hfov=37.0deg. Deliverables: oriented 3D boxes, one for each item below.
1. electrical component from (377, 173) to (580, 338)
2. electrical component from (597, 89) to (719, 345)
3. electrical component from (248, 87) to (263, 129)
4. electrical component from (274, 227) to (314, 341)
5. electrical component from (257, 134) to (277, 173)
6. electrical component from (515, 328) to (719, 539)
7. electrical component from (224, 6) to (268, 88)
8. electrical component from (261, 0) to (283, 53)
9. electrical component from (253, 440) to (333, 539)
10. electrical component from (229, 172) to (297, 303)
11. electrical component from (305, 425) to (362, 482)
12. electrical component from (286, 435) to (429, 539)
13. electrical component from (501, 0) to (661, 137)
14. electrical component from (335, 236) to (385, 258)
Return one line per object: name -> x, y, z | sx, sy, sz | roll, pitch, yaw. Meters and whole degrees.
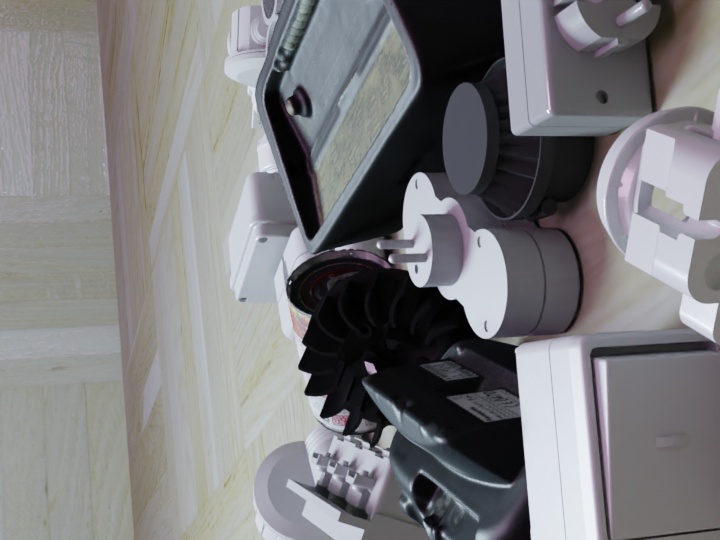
electrical component -> 0.046, -0.010, 0.544 | 0.138, 0.074, 0.052 | -128, 40, -61
electrical component -> 0.116, -0.022, 0.357 | 0.057, 0.058, 0.078 | -137, 48, -61
electrical component -> -0.076, -0.168, 0.958 | 0.063, 0.042, 0.081 | -124, 37, -64
electrical component -> -0.028, 0.013, 0.808 | 0.095, 0.054, 0.059 | 117, 146, -56
electrical component -> -0.066, -0.087, 0.931 | 0.043, 0.043, 0.062 | 143, 122, -68
electrical component -> 0.102, 0.071, 0.402 | 0.061, 0.062, 0.096 | 156, 111, -71
electrical component -> -0.070, -0.180, 0.878 | 0.080, 0.080, 0.051 | 159, 113, -71
electrical component -> -0.033, -0.160, 0.794 | 0.089, 0.062, 0.150 | 147, 119, -69
electrical component -> -0.044, 0.178, 0.834 | 0.051, 0.080, 0.080 | 106, 155, -56
electrical component -> -0.060, -0.023, 0.864 | 0.113, 0.078, 0.057 | 117, 149, -56
electrical component -> -0.015, 0.144, 0.796 | 0.081, 0.043, 0.043 | -109, 25, -42
electrical component -> 0.009, 0.145, 0.689 | 0.063, 0.079, 0.121 | -71, 17, -7
electrical component -> 0.094, -0.102, 0.431 | 0.076, 0.047, 0.083 | 158, 109, -72
electrical component -> 0.000, 0.000, 0.743 | 0.044, 0.044, 0.065 | 147, 124, -69
